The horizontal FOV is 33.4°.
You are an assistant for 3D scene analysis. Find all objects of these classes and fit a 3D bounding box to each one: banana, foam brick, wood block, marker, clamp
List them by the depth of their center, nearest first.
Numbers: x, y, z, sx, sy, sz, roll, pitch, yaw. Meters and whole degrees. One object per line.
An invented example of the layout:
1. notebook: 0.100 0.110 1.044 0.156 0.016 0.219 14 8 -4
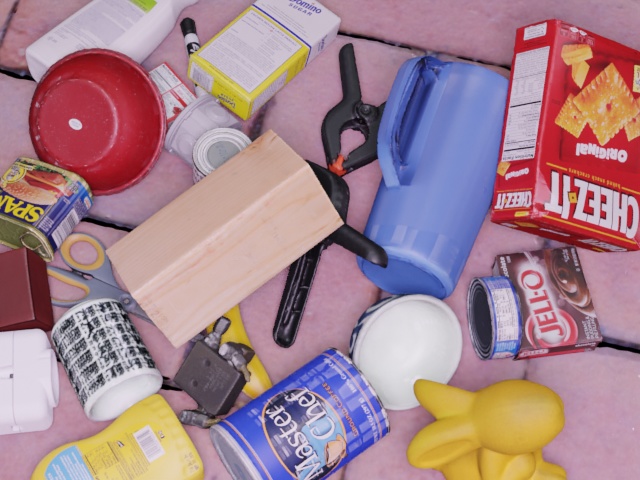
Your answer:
1. wood block: -0.094 -0.002 1.054 0.206 0.090 0.091 -37 39 -5
2. foam brick: -0.306 0.055 1.078 0.053 0.051 0.078 -13 73 6
3. banana: -0.086 0.077 1.100 0.069 0.037 0.198 -4 62 -3
4. clamp: -0.007 0.001 1.119 0.036 0.165 0.210 25 32 -33
5. clamp: 0.044 -0.150 1.230 0.120 0.039 0.171 30 64 13
6. marker: -0.148 -0.215 1.265 0.020 0.020 0.121 -10 63 -9

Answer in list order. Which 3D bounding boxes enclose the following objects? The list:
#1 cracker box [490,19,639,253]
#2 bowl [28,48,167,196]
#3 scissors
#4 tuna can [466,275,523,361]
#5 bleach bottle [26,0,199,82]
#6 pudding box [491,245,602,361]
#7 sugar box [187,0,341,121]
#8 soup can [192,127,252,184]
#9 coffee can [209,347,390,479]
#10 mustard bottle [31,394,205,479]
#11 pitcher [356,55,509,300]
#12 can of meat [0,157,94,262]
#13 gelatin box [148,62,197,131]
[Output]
1. cracker box: 0.275 -0.107 1.127 0.164 0.072 0.213 14 81 -30
2. bowl: -0.249 -0.125 1.141 0.162 0.055 0.162 1 97 12
3. scissors: -0.204 0.048 1.121 0.202 0.016 0.096 12 62 3
4. tuna can: 0.178 0.079 1.089 0.033 0.086 0.086 -5 62 -8
5. bleach bottle: -0.220 -0.255 1.258 0.103 0.068 0.250 38 64 17
6. pudding box: 0.237 0.067 1.125 0.090 0.039 0.113 -7 62 -7
7. sugar box: -0.064 -0.226 1.252 0.093 0.048 0.176 38 57 10
8. soup can: -0.102 -0.066 1.140 0.068 0.102 0.068 2 62 -4
9. coffee can: -0.019 0.182 1.011 0.140 0.103 0.103 -32 68 -19
10. mustard bottle: -0.211 0.230 0.998 0.191 0.058 0.096 -28 66 -18
11. pitcher: 0.120 -0.066 1.135 0.149 0.145 0.242 21 65 4
12. can of meat: -0.302 -0.035 1.129 0.102 0.057 0.083 19 57 22
13. gelatin box: -0.190 -0.153 1.223 0.089 0.030 0.073 -35 68 -20
